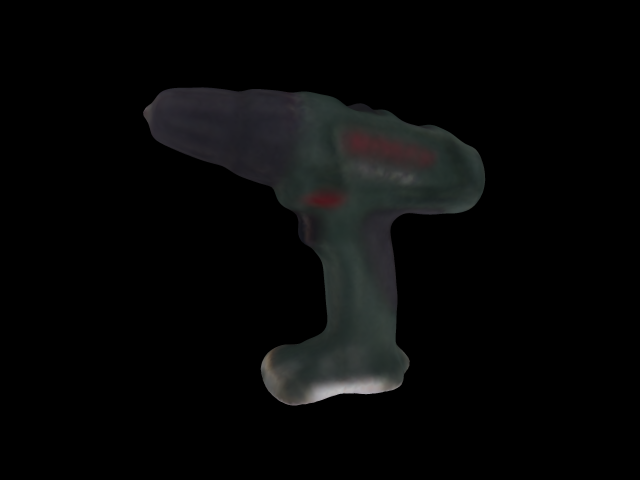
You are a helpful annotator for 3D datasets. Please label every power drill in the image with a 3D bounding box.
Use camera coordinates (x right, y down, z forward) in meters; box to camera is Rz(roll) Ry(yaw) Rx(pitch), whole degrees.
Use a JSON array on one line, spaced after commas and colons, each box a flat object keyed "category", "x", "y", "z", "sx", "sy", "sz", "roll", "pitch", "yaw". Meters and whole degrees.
[{"category": "power drill", "x": 0.004, "y": 0.001, "z": 0.400, "sx": 0.230, "sy": 0.208, "sz": 0.075, "roll": -5, "pitch": 15, "yaw": -18}]
